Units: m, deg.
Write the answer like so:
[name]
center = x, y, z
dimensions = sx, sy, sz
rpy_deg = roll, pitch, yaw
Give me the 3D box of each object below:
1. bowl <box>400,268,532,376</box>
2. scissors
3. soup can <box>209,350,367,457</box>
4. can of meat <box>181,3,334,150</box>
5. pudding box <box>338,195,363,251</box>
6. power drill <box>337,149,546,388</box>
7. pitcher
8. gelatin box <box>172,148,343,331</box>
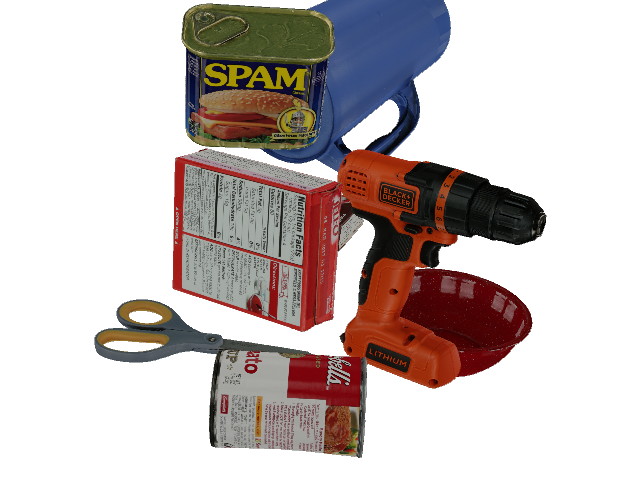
[bowl]
center = 0.128, 0.089, 1.074
dimensions = 0.162, 0.055, 0.162
rpy_deg = 5, 27, -3
[scissors]
center = -0.111, 0.086, 1.012
dimensions = 0.201, 0.016, 0.096
rpy_deg = -1, 32, -9
[soup can]
center = -0.021, 0.110, 0.725
dimensions = 0.102, 0.068, 0.068
rpy_deg = 3, 0, 1
[can of meat]
center = -0.045, -0.111, 0.740
dimensions = 0.102, 0.057, 0.084
rpy_deg = 2, -44, -5
[pudding box]
center = -0.003, -0.026, 1.277
dimensions = 0.090, 0.039, 0.113
rpy_deg = 8, 23, 15
[power drill]
center = 0.092, 0.026, 0.904
dimensions = 0.185, 0.188, 0.057
rpy_deg = 19, 24, 31
[pitcher]
center = 0.034, -0.177, 1.078
dimensions = 0.145, 0.149, 0.242
rpy_deg = 16, 38, 35
[gelatin box]
center = -0.033, -0.002, 0.541
dimensions = 0.089, 0.073, 0.030
rpy_deg = 15, 23, 31
